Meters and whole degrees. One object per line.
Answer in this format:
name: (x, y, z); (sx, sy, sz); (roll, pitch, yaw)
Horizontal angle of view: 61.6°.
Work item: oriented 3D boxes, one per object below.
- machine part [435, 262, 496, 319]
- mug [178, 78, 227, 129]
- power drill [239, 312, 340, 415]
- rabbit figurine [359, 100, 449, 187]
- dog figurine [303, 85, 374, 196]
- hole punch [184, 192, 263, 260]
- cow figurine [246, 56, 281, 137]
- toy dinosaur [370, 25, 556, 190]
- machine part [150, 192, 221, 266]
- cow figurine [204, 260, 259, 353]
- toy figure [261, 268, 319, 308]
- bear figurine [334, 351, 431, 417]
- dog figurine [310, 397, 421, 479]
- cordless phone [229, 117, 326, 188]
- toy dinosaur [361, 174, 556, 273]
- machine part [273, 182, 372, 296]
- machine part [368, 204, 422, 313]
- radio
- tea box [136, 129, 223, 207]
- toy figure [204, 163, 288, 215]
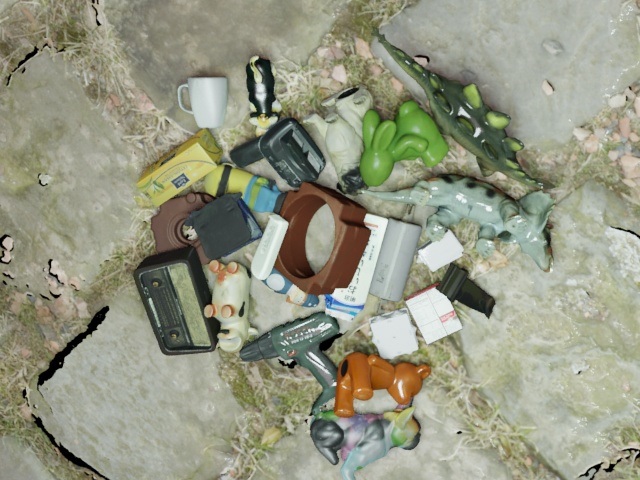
machine part: (0.312, 0.110, 1.132); (0.139, 0.039, 0.084); (35, 76, -13)
mug: (-0.250, -0.293, 1.151); (0.110, 0.081, 0.107); (-2, 106, 2)
power drill: (-0.038, 0.276, 1.189); (0.232, 0.086, 0.207); (-31, 84, 5)
rabbit figurine: (0.147, -0.180, 1.055); (0.170, 0.121, 0.158); (-41, 131, -8)
dog figurine: (0.076, -0.209, 1.132); (0.172, 0.121, 0.190); (-39, 120, -14)
hole punch: (-0.192, -0.028, 1.117); (0.142, 0.092, 0.116); (-27, 82, 14)
cow figurine: (-0.119, -0.295, 1.129); (0.068, 0.098, 0.167); (-7, 95, 0)
toy dinosaur: (0.275, -0.244, 1.043); (0.471, 0.198, 0.105); (38, 95, 0)
machine part: (-0.288, -0.020, 1.192); (0.179, 0.056, 0.179); (1, 97, 7)
cow figurine: (-0.189, 0.147, 1.173); (0.086, 0.127, 0.195); (-3, 79, 24)
toy figure: (-0.069, 0.103, 1.182); (0.154, 0.058, 0.064); (36, 137, 0)
bear figurine: (0.134, 0.306, 1.116); (0.196, 0.132, 0.120); (21, 131, -17)
dog figurine: (0.110, 0.403, 1.169); (0.219, 0.108, 0.191); (-42, 87, 4)
cordless phone: (-0.096, -0.167, 1.151); (0.184, 0.089, 0.146); (-16, 132, 32)
toy dinosaur: (0.302, -0.071, 1.085); (0.405, 0.192, 0.131); (26, 124, 14)
machine part: (-0.002, -0.003, 1.097); (0.201, 0.087, 0.201); (34, 106, 43)
machine part: (0.158, 0.041, 1.140); (0.079, 0.079, 0.243); (17, 97, 4)
radio: (-0.308, 0.137, 1.170); (0.131, 0.073, 0.229); (-9, 111, 7)
tea box: (-0.296, -0.154, 1.142); (0.170, 0.098, 0.068); (-30, 115, 14)
toy figure: (-0.159, -0.110, 1.153); (0.180, 0.089, 0.082); (24, 92, 6)
